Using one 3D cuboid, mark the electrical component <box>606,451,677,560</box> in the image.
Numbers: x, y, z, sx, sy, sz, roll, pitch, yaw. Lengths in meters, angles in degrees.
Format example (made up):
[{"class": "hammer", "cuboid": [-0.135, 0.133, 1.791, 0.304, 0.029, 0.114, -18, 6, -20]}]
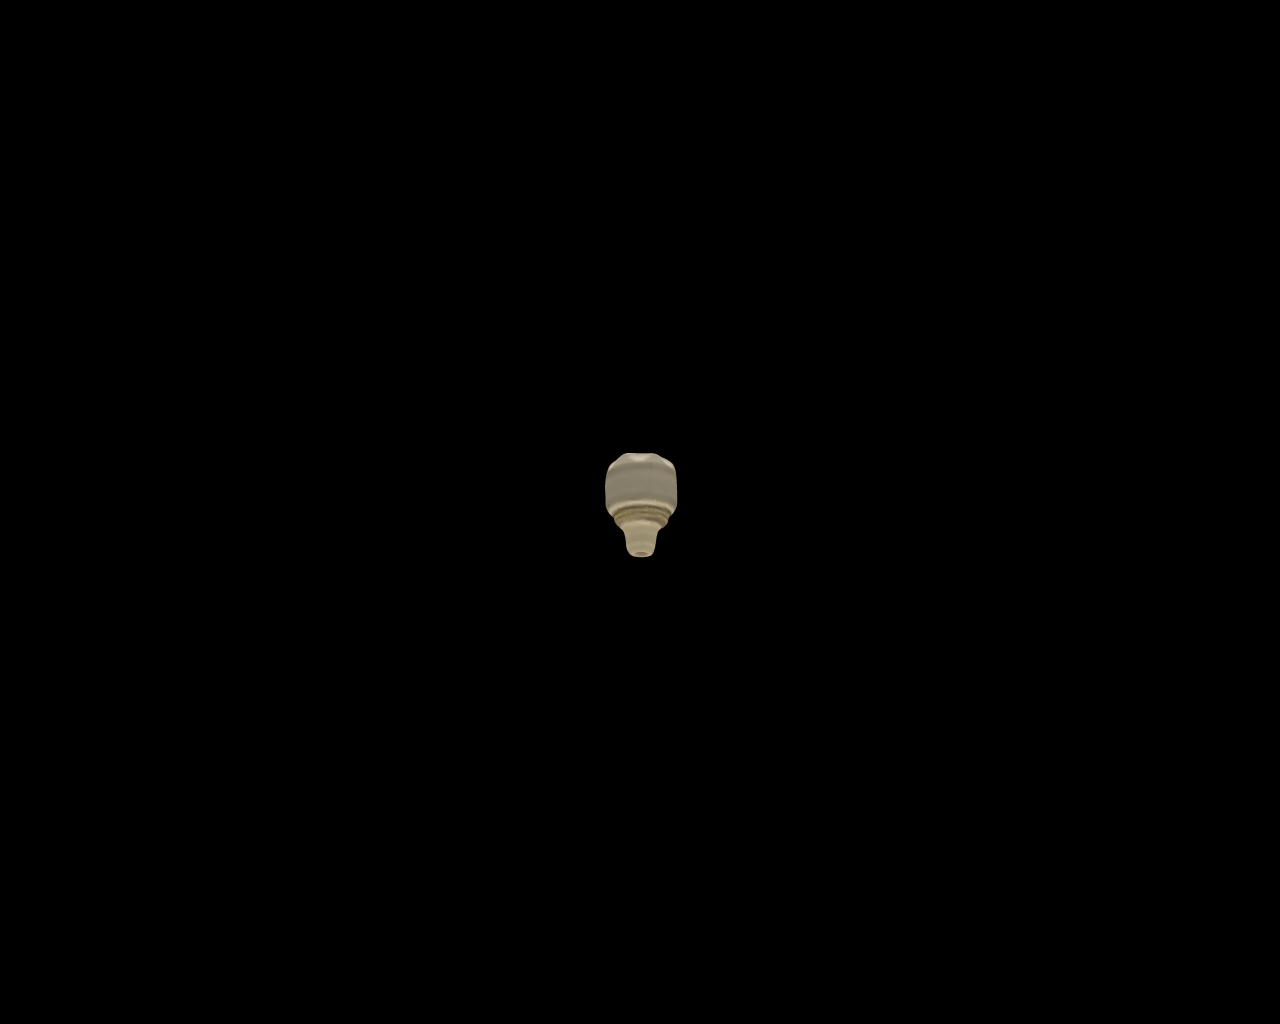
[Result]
[{"class": "electrical component", "cuboid": [0.001, -0.003, 0.650, 0.043, 0.062, 0.043, 0, -20, 0]}]
